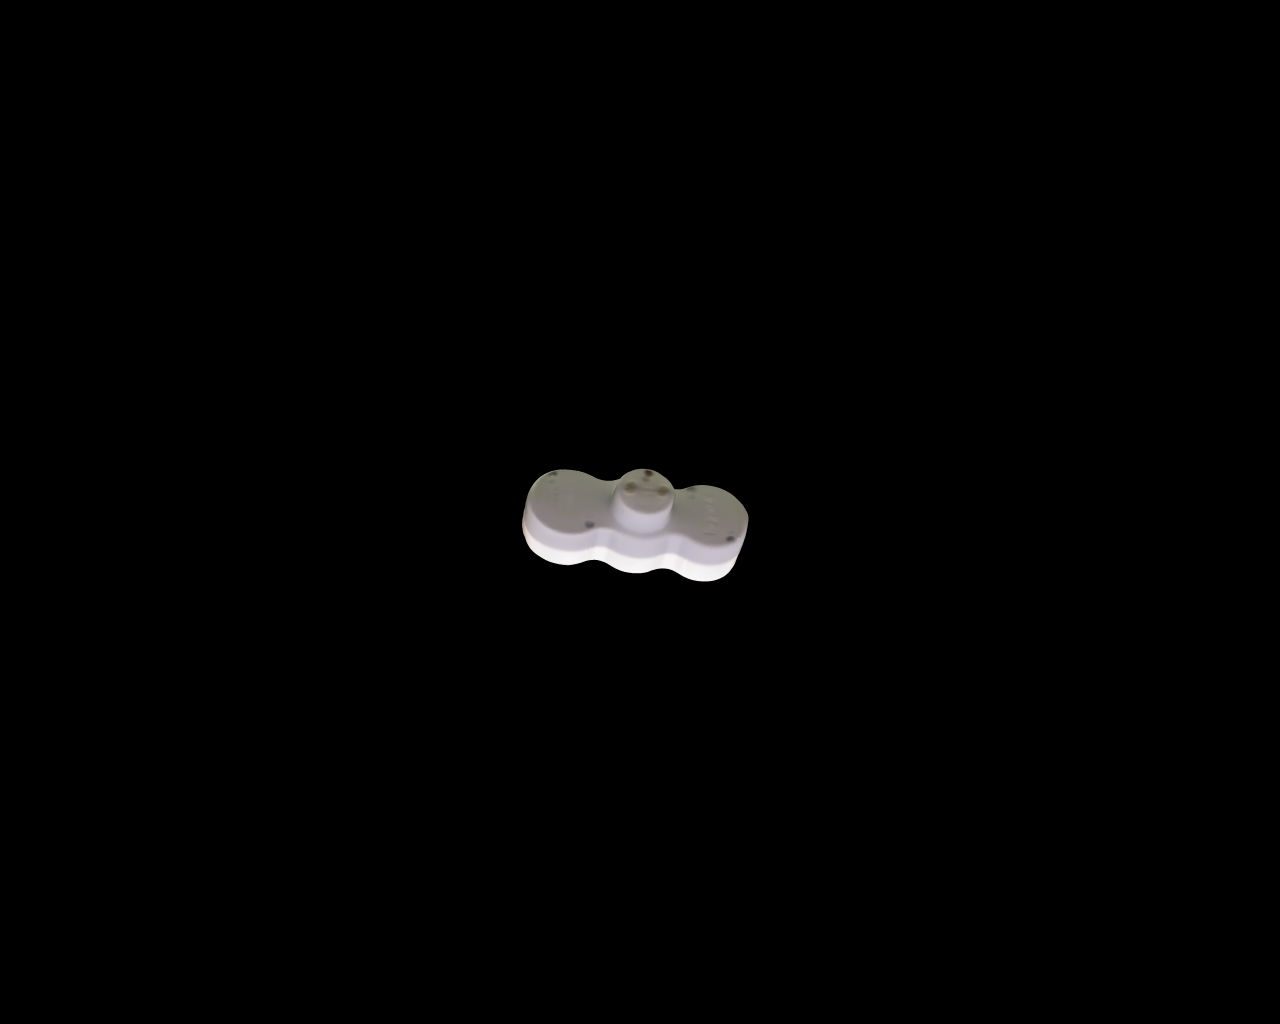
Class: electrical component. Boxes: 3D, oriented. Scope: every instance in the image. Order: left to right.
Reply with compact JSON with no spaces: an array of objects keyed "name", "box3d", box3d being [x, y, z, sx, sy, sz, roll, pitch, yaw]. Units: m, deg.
[{"name":"electrical component","box3d":[0.001,-0.003,0.650,0.138,0.052,0.073,7,-39,-9]}]
